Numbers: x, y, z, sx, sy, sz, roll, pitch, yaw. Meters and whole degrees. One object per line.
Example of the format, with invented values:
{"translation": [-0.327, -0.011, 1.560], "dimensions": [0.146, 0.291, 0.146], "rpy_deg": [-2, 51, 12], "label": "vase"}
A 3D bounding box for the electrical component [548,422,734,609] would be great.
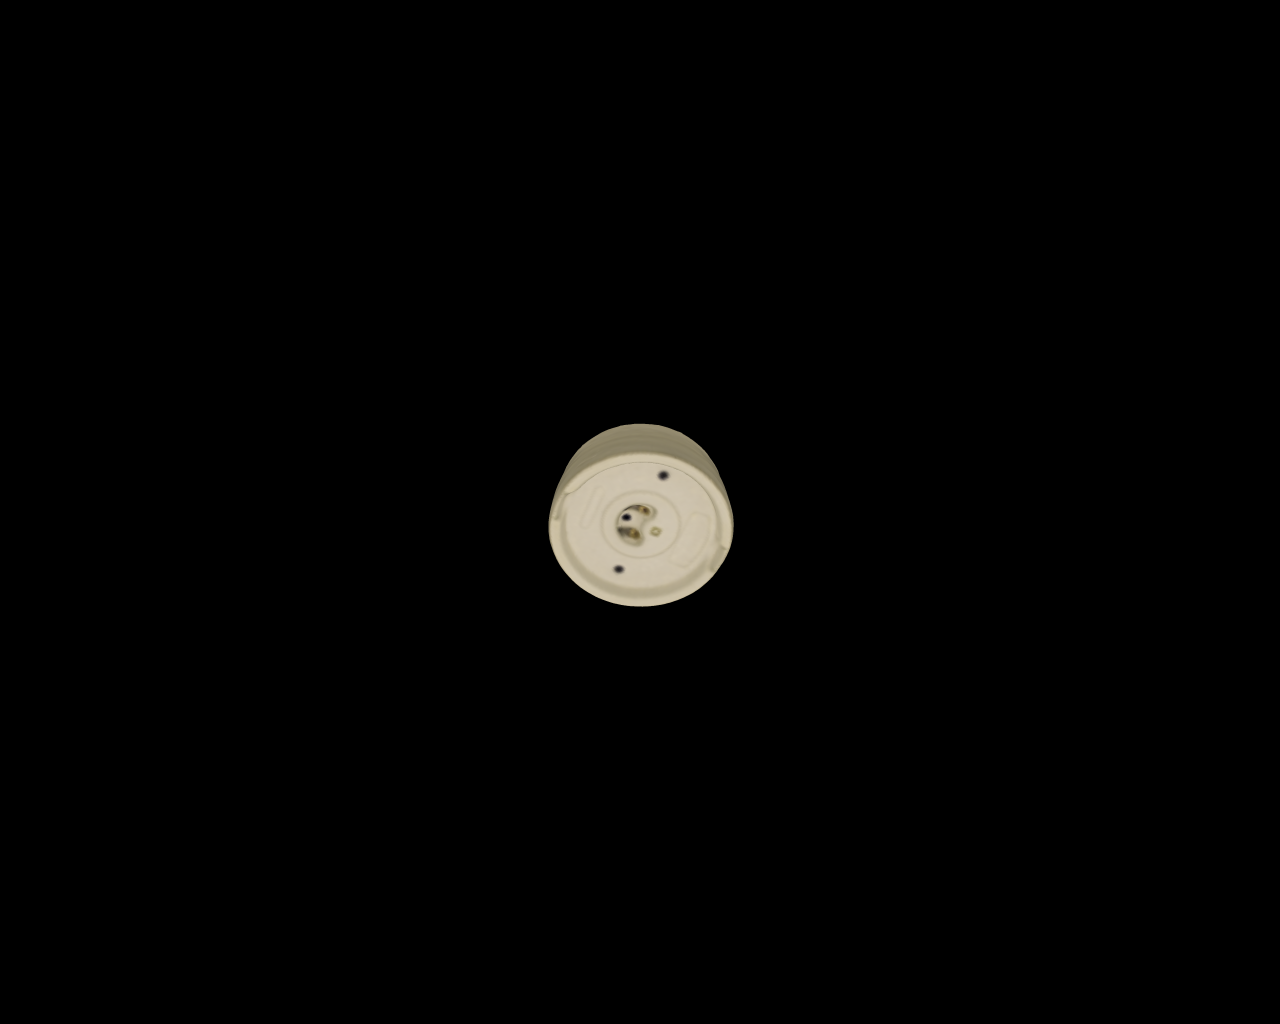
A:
{"translation": [0.001, -0.003, 0.650], "dimensions": [0.108, 0.108, 0.060], "rpy_deg": [0, 31, 0], "label": "electrical component"}
